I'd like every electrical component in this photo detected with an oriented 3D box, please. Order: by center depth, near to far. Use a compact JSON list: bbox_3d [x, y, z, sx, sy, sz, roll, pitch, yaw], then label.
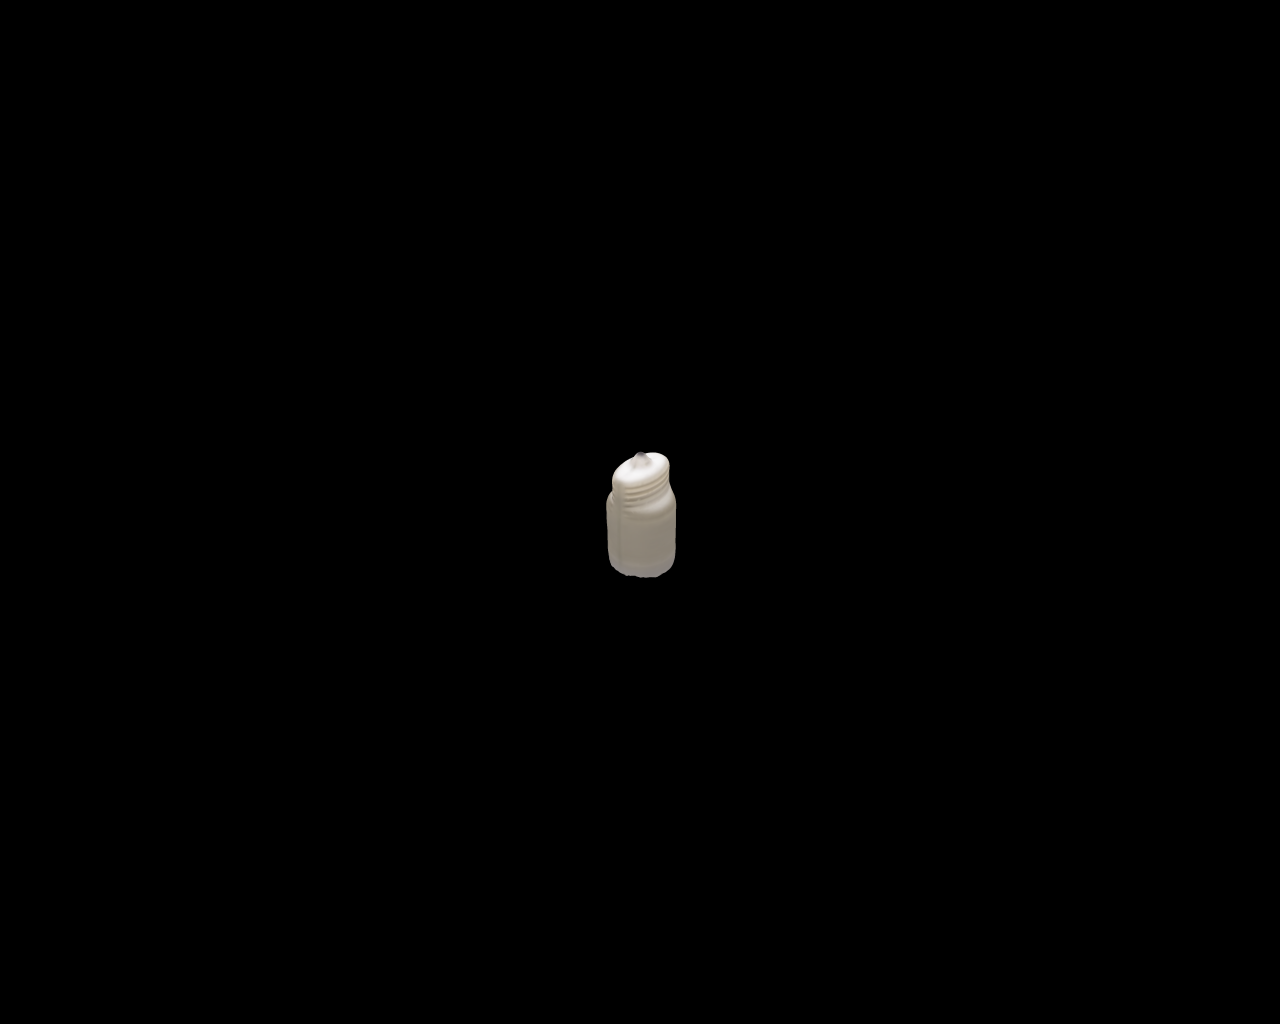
[{"bbox_3d":[0.001,-0.003,0.650,0.043,0.080,0.043,0,34,0],"label":"electrical component"}]
